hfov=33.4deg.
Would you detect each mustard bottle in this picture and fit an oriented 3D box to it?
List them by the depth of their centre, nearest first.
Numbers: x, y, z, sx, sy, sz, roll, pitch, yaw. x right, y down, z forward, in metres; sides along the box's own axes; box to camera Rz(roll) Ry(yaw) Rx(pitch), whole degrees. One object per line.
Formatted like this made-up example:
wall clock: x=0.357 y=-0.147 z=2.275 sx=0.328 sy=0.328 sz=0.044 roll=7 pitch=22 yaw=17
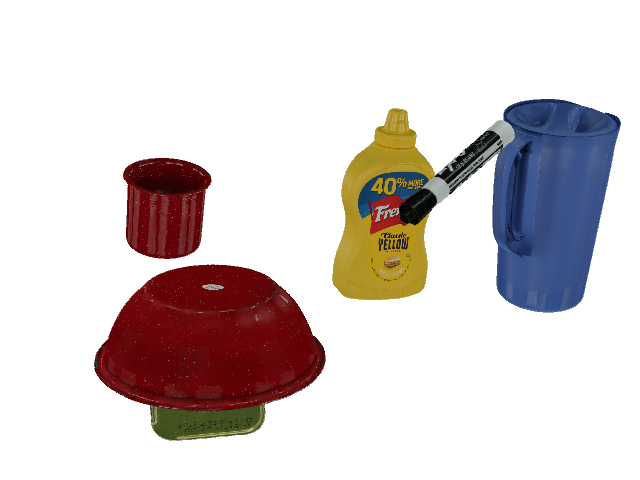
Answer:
mustard bottle: x=0.068 y=-0.037 z=1.070 sx=0.096 sy=0.192 sz=0.058 roll=-2 pitch=21 yaw=-19

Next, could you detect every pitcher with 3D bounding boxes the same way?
pitcher: x=0.268 y=-0.037 z=1.277 sx=0.149 sy=0.243 sz=0.145 roll=1 pitch=25 yaw=0

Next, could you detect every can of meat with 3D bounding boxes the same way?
can of meat: x=-0.101 y=0.127 z=0.929 sx=0.102 sy=0.057 sz=0.084 roll=-4 pitch=27 yaw=-10

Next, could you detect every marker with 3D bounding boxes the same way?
marker: x=0.100 y=-0.049 z=0.783 sx=0.121 sy=0.020 sz=0.020 roll=-40 pitch=21 yaw=-28

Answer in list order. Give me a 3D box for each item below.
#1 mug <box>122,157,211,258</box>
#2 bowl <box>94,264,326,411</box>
mug: x=-0.170 y=-0.039 z=1.155 sx=0.093 sy=0.081 sz=0.117 roll=-3 pitch=30 yaw=-20
bowl: x=-0.076 y=0.057 z=0.739 sx=0.162 sy=0.055 sz=0.162 roll=1 pitch=18 yaw=-1
